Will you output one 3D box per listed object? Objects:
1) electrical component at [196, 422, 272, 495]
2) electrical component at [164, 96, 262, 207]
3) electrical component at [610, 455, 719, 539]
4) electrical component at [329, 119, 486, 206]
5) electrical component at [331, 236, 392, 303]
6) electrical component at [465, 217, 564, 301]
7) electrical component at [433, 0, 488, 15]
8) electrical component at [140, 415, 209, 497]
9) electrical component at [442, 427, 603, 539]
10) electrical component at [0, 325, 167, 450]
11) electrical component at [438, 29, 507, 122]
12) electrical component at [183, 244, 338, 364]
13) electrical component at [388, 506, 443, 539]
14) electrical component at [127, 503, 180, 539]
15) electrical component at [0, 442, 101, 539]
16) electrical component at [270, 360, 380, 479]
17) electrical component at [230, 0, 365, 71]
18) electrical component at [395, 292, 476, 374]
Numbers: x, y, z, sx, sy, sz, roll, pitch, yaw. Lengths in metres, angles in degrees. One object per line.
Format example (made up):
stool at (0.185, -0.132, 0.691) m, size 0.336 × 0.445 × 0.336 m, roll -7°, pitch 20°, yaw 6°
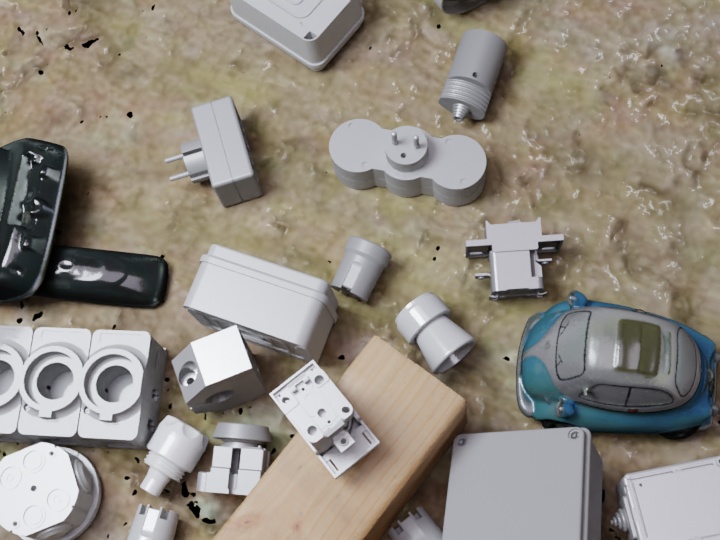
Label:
electrical component at (-0.097, 0.153, 0.869) m, size 0.066 × 0.048 × 0.055 m, roll 3°, pitch 78°, yaw 7°
electrical component at (-0.137, -0.100, 0.963) m, size 0.076 × 0.047 × 0.083 m, roll -17°, pitch 70°, yaw -1°
electrical component at (0.237, 0.184, 0.817) m, size 0.096 × 0.061 × 0.061 m, roll -11°, pitch 69°, yaw 1°
electrical component at (0.041, -0.101, 0.932) m, size 0.138 × 0.073 × 0.052 m, roll 11°, pitch 72°, yaw 9°
electrical component at (0.000, 0.000, 0.919) m, size 0.040 × 0.040 × 0.046 m, roll 23°, pitch 80°, yaw 13°
electrical component at (0.130, -0.007, 0.905) m, size 0.081 × 0.042 × 0.063 m, roll -4°, pitch 78°, yaw 5°
electrical component at (0.099, -0.282, 0.982) m, size 0.099 × 0.099 × 0.064 m, roll -30°, pitch 76°, yaw -6°
electrical component at (-0.155, 0.153, 0.875) m, size 0.043 × 0.043 × 0.062 m, roll 27°, pitch 76°, yaw 14°
electrical component at (0.122, 0.178, 0.804) m, size 0.109 × 0.056 × 0.108 m, roll -8°, pitch 51°, yaw 24°
electrical component at (-0.246, 0.097, 0.895) m, size 0.150 × 0.061 × 0.089 m, roll 2°, pitch 71°, yaw 6°
electrical component at (0.100, -0.170, 0.968) m, size 0.043 × 0.043 × 0.081 m, roll 17°, pitch 73°, yaw 11°
electrical component at (-0.080, 0.029, 0.895) m, size 0.113 × 0.078 × 0.057 m, roll 18°, pitch 76°, yaw 12°
electrical component at (0.049, 0.213, 0.837) m, size 0.040 × 0.040 × 0.046 m, roll -36°, pitch 65°, yaw -8°
electrical component at (-0.167, 0.214, 0.857) m, size 0.040 × 0.040 × 0.046 m, roll 10°, pitch 65°, yaw 9°
electrical component at (-0.255, 0.180, 0.871) m, size 0.080 × 0.051 × 0.080 m, roll -2°, pitch 70°, yaw 5°
electrical component at (-0.027, 0.104, 0.773) m, size 0.042 × 0.063 × 0.081 m, roll -38°, pitch 69°, yaw -9°
electrical component at (-0.060, -0.248, 1.004) m, size 0.113 × 0.057 × 0.078 m, roll 36°, pitch 77°, yaw 16°
electrical component at (0.062, 0.052, 0.890) m, size 0.045 × 0.045 × 0.055 m, roll -37°, pitch 71°, yaw -8°
